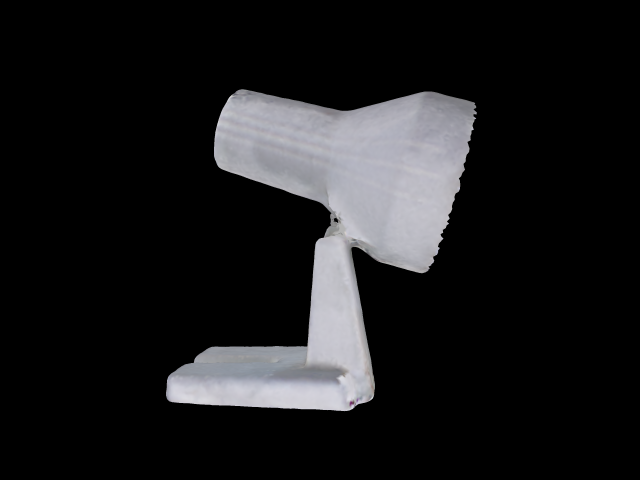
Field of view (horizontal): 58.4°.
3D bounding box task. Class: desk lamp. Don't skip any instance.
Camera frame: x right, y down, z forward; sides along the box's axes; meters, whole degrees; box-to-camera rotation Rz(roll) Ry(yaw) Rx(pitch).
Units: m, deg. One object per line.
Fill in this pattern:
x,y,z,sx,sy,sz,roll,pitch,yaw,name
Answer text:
0.004,0.001,0.400,0.203,0.213,0.118,0,0,5,desk lamp
